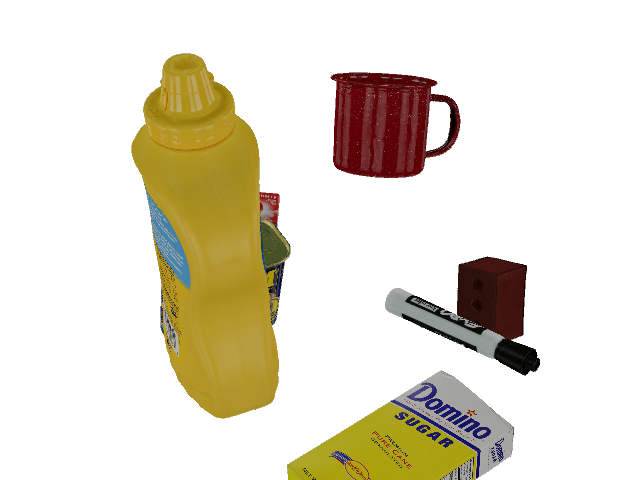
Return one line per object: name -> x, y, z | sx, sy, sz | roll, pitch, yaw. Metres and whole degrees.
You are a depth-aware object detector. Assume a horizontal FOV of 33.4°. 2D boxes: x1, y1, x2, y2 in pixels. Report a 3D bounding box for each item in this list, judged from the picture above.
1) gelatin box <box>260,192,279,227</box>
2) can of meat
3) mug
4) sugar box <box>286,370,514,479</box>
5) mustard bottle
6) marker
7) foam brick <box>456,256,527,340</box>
gelatin box -> -0.088, -0.018, 1.094 | 0.089, 0.073, 0.030 | 5, -43, -3
can of meat -> -0.079, 0.038, 0.858 | 0.101, 0.084, 0.057 | -17, 48, -27
mug -> 0.065, -0.102, 0.939 | 0.117, 0.081, 0.093 | 1, 15, -9
sugar box -> 0.069, 0.185, 0.904 | 0.176, 0.048, 0.093 | -29, 46, -25
mustard bottle -> -0.057, -0.006, 0.529 | 0.058, 0.192, 0.096 | -14, 43, -13
marker -> 0.096, 0.062, 0.730 | 0.121, 0.020, 0.020 | 24, 15, 37
foam brick -> 0.177, 0.062, 1.106 | 0.051, 0.078, 0.053 | -14, 20, -42
